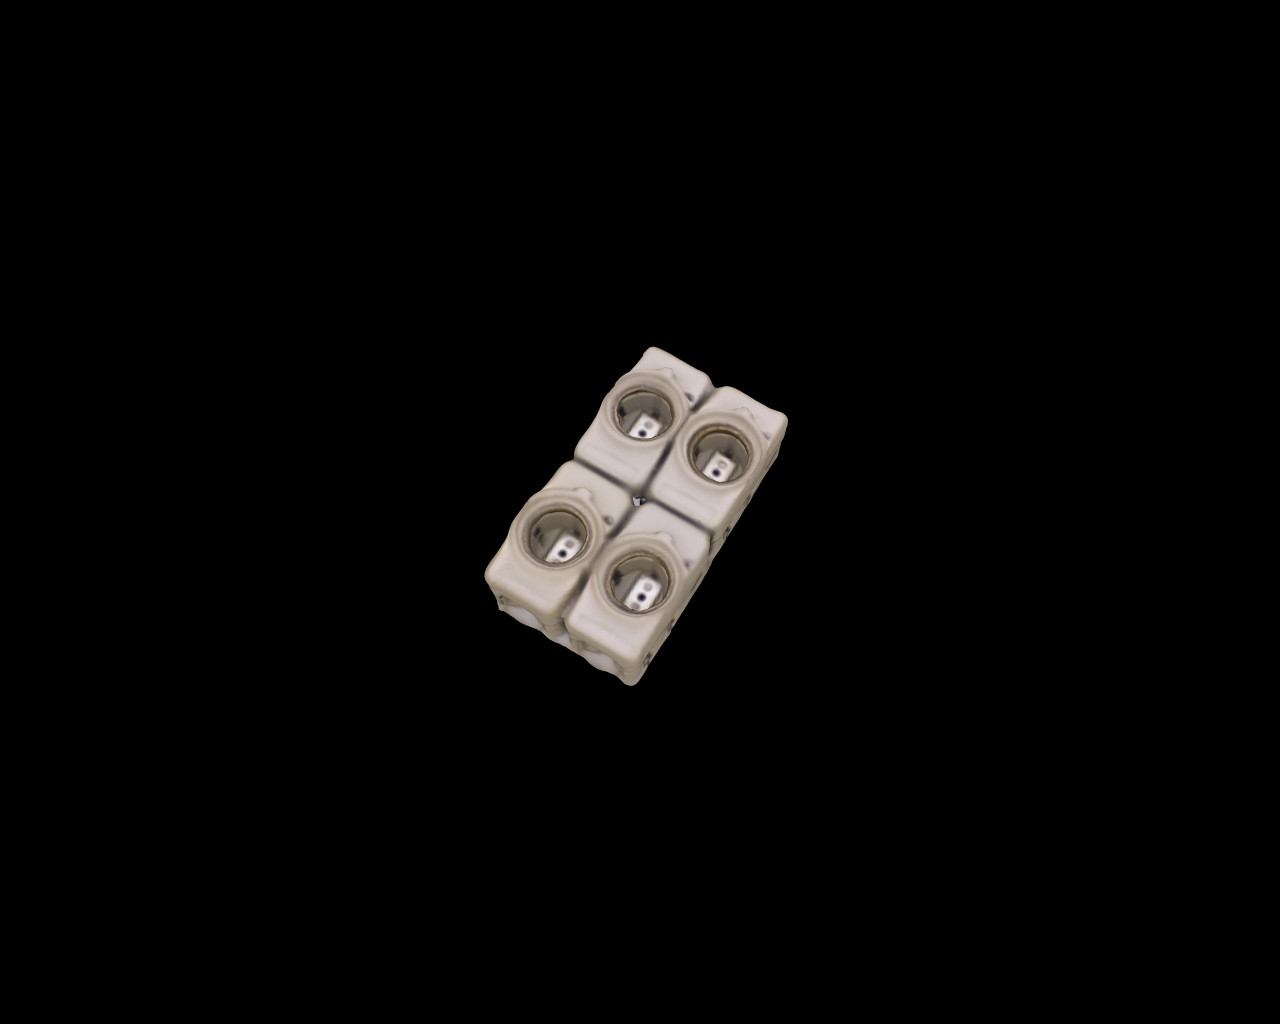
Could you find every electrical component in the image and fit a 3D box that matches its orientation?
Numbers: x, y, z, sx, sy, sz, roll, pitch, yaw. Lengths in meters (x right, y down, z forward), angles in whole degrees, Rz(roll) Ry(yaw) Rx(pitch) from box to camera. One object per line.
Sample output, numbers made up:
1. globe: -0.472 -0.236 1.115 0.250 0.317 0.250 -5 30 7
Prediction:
1. electrical component: 0.001 -0.003 0.650 0.105 0.186 0.060 30 -20 12
